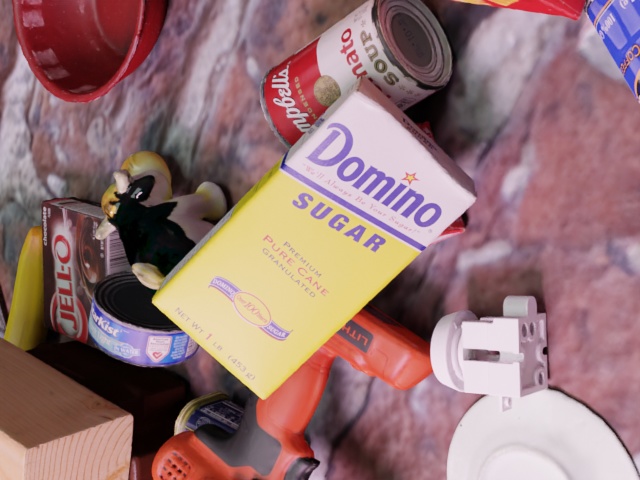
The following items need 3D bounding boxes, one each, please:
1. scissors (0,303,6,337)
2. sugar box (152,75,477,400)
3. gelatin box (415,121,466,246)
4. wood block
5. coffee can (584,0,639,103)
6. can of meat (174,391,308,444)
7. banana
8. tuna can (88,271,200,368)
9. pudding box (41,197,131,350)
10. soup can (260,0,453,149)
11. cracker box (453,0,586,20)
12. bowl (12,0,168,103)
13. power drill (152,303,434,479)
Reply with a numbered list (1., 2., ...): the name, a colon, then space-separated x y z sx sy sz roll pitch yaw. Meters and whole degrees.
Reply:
1. scissors: -0.302 0.109 1.004 0.096 0.016 0.202 -43 68 37
2. sugar box: -0.004 0.001 0.615 0.093 0.048 0.176 42 109 -10
3. gelatin box: 0.041 -0.025 0.668 0.089 0.030 0.073 -26 79 40
4. wood block: -0.241 0.141 0.790 0.206 0.090 0.090 20 111 37
5. coffee can: 0.197 -0.071 0.473 0.103 0.102 0.140 -37 72 39
6. can of meat: -0.059 0.173 0.771 0.084 0.057 0.102 20 110 36
7. banana: -0.258 0.082 0.929 0.070 0.037 0.198 -137 62 -81
8. tuna can: -0.128 0.058 0.794 0.086 0.085 0.034 33 119 34
9. pudding box: -0.188 0.027 0.873 0.090 0.039 0.113 14 106 40
10. soup can: 0.022 -0.099 0.648 0.102 0.068 0.068 -28 78 40
11. cracker box: 0.063 -0.207 0.532 0.214 0.072 0.164 29 102 54
12. bowl: -0.166 -0.185 0.809 0.162 0.055 0.162 8 102 41
13. power drill: -0.003 0.131 0.672 0.185 0.057 0.188 34 95 28
